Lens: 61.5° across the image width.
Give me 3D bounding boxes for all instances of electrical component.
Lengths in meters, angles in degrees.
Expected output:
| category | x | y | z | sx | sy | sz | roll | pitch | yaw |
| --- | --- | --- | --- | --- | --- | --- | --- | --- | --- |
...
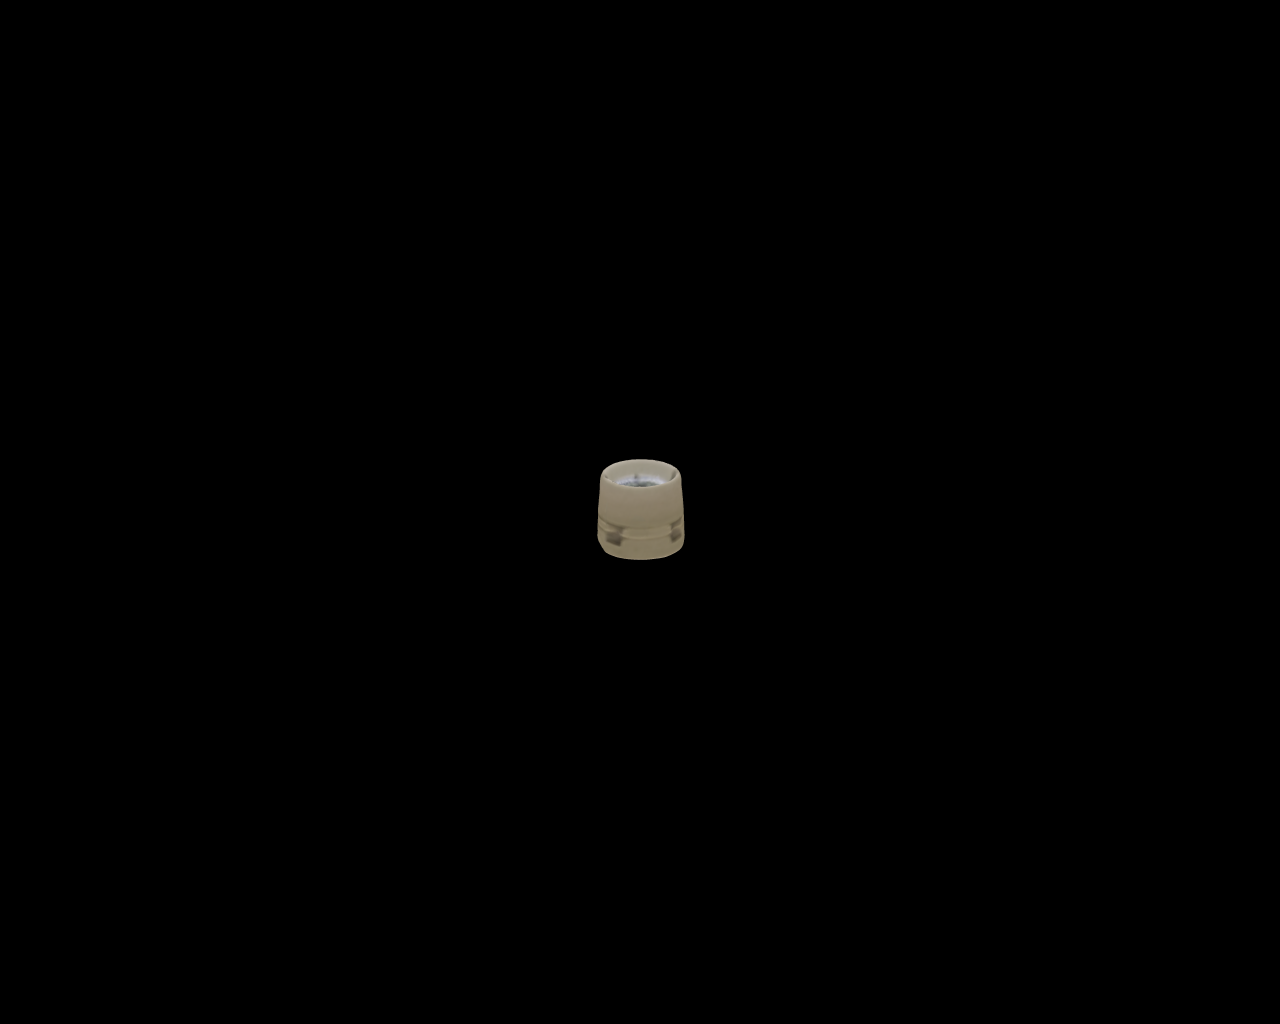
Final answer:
| category | x | y | z | sx | sy | sz | roll | pitch | yaw |
| --- | --- | --- | --- | --- | --- | --- | --- | --- | --- |
| electrical component | 0.001 | -0.003 | 0.650 | 0.055 | 0.047 | 0.055 | 0 | 24 | 0 |
